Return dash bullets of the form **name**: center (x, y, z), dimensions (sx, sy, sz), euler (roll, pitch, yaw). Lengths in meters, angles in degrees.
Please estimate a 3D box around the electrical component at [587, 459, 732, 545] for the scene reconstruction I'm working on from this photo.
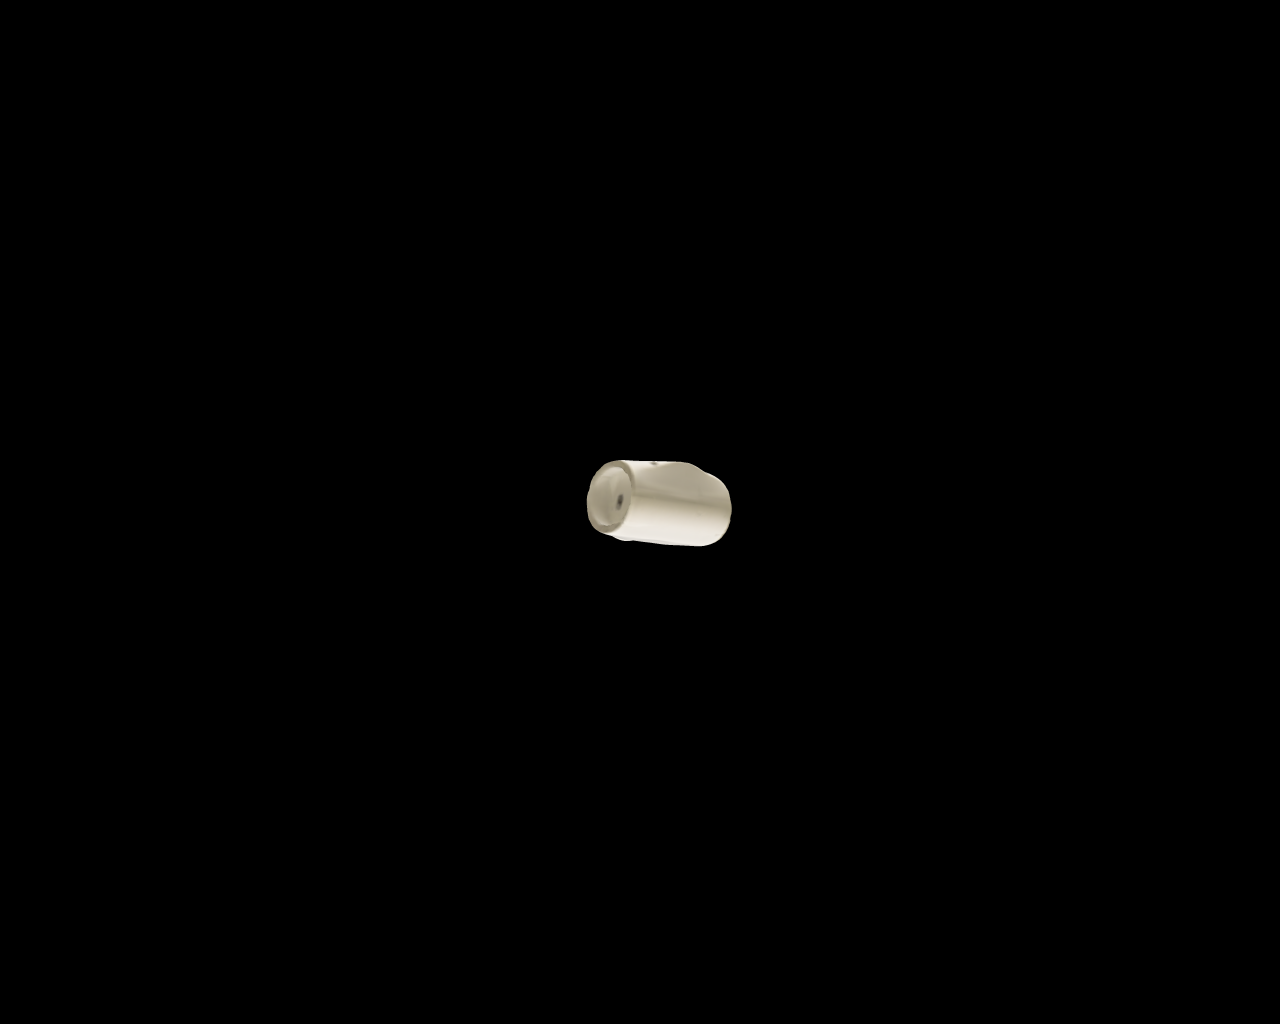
- **electrical component**: center (0.001, -0.003, 0.650), dimensions (0.077, 0.043, 0.079), euler (8, -13, -39)
